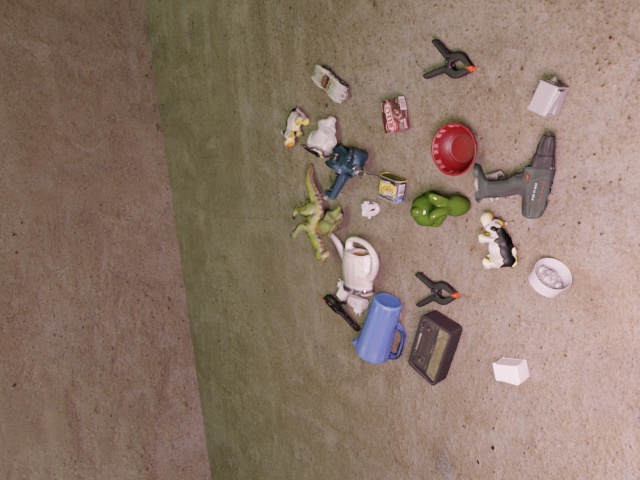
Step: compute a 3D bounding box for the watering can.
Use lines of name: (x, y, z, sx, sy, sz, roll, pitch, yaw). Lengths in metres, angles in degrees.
watering can: (0.125, 0.090, 1.989, 0.350, 0.104, 0.222, 21, 114, 60)

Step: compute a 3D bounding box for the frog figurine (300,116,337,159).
frog figurine: (0.017, -0.405, 2.016, 0.138, 0.121, 0.160, 22, 80, 55)

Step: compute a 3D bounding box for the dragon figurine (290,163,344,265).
dragon figurine: (0.006, -0.105, 2.079, 0.243, 0.122, 0.410, 9, 92, 41)
